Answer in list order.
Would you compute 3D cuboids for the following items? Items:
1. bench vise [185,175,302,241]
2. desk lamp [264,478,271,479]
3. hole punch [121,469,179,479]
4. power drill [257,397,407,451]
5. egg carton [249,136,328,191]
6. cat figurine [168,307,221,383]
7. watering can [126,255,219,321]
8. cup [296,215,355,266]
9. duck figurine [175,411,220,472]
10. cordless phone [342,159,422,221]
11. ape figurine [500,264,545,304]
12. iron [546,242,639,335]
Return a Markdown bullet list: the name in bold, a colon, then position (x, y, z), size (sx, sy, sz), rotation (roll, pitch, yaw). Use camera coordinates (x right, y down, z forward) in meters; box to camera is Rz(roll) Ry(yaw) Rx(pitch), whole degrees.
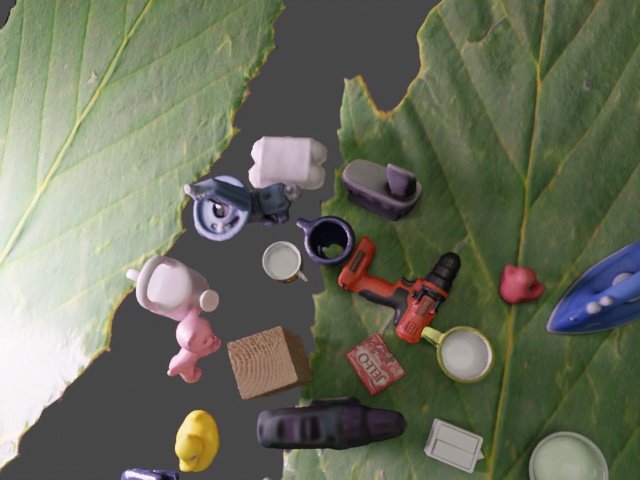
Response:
- **bench vise**: position (-0.148, -0.082, 1.028), size (0.207, 0.220, 0.121), rotation (-31, 75, -2)
- **desk lamp**: position (-0.057, 0.489, 0.882), size (0.203, 0.213, 0.118), rotation (35, 82, 13)
- **hole punch**: position (-0.304, 0.452, 0.978), size (0.101, 0.091, 0.109), rotation (2, 76, 6)
- **power drill**: position (0.022, 0.296, 0.925), size (0.229, 0.208, 0.075), rotation (-6, 75, 4)
- **egg carton**: position (-0.061, -0.148, 1.114), size (0.150, 0.069, 0.107), rotation (2, 76, 6)
- **cat figurine**: position (-0.231, 0.189, 1.023), size (0.067, 0.118, 0.128), rotation (28, 80, 12)
- **watering can**: position (-0.262, 0.083, 1.012), size (0.172, 0.194, 0.101), rotation (-4, 76, 5)
- **cup**: position (0.010, 0.004, 1.057), size (0.117, 0.095, 0.092), rotation (31, 81, 12)
- **duck figurine**: position (-0.221, 0.353, 0.997), size (0.077, 0.086, 0.104), rotation (3, 76, 7)
- **cordless phone**: position (0.111, -0.114, 1.029), size (0.147, 0.185, 0.094), rotation (21, 79, 11)
- **ape figurine**: position (0.356, 0.074, 1.007), size (0.076, 0.092, 0.077), rotation (-33, 75, -3)
- **iron**: position (0.511, 0.085, 0.964), size (0.258, 0.141, 0.118), rotation (-30, 75, -2)
